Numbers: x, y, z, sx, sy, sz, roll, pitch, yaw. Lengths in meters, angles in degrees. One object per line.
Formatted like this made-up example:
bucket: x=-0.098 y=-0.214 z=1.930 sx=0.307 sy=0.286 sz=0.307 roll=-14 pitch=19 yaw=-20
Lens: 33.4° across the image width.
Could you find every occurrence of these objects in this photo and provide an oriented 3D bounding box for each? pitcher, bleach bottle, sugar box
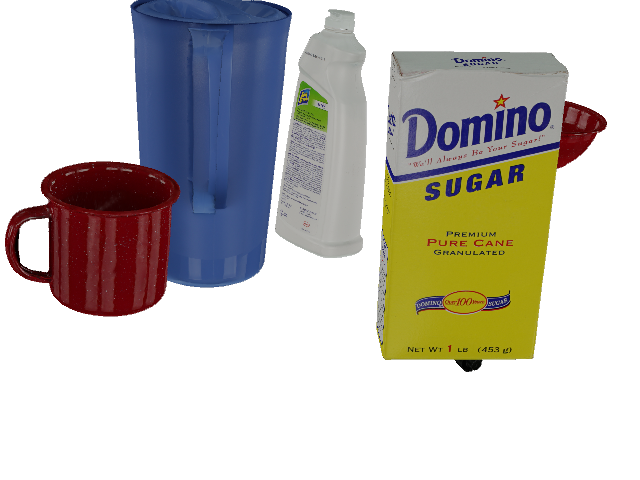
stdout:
pitcher: x=-0.097 y=-0.083 z=0.917 sx=0.145 sy=0.243 sz=0.148 roll=20 pitch=27 yaw=36
bleach bottle: x=0.011 y=-0.115 z=1.133 sx=0.067 sy=0.251 sz=0.103 roll=-10 pitch=26 yaw=-43
sugar box: x=0.083 y=-0.017 z=0.609 sx=0.093 sy=0.176 sz=0.048 roll=-1 pitch=26 yaw=-3

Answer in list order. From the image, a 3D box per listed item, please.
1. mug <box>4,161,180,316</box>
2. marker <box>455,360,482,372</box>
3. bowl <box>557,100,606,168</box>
mug: x=-0.156 y=0.001 z=0.732 sx=0.117 sy=0.081 sz=0.093 roll=-6 pitch=28 yaw=-27
marker: x=0.084 y=0.061 z=0.800 sx=0.020 sy=0.020 sz=0.121 roll=0 pitch=26 yaw=-28
bowl: x=0.237 y=-0.120 z=1.204 sx=0.162 sy=0.055 sz=0.162 roll=5 pitch=23 yaw=-2
